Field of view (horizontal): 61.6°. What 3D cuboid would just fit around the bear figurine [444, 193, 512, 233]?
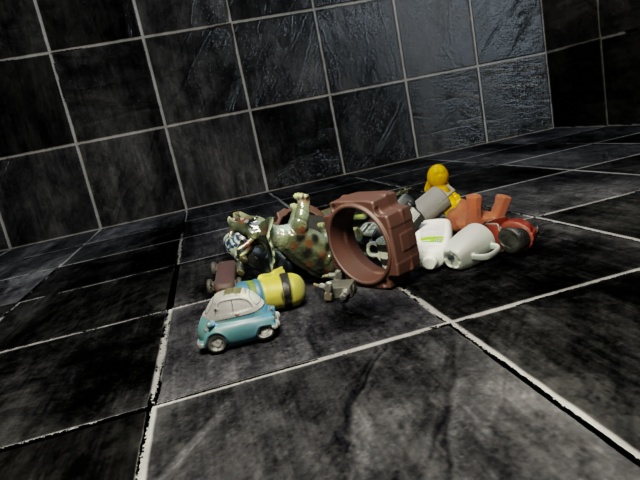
[{"bbox_3d":[0.397,-0.070,1.406,0.120,0.131,0.196,1,16,-11],"label":"bear figurine"}]

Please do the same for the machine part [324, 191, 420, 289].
[{"bbox_3d":[0.108,-0.001,1.170,0.087,0.200,0.202,-24,18,-37],"label":"machine part"}]

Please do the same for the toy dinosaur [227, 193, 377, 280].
[{"bbox_3d":[-0.017,0.024,1.272,0.404,0.192,0.131,28,-19,-26],"label":"toy dinosaur"}]

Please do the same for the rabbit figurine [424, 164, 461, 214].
[{"bbox_3d":[0.385,-0.159,1.694,0.122,0.173,0.162,-13,16,11],"label":"rabbit figurine"}]

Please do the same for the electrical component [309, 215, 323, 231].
[{"bbox_3d":[-0.003,-0.004,1.406,0.134,0.115,0.058,6,-29,-16],"label":"electrical component"}]

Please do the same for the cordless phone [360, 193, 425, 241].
[{"bbox_3d":[0.172,-0.047,1.400,0.146,0.088,0.184,-50,18,-10],"label":"cordless phone"}]

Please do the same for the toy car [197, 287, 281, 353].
[{"bbox_3d":[-0.160,0.142,1.012,0.162,0.102,0.109,-13,13,2],"label":"toy car"}]

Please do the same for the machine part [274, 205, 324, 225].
[{"bbox_3d":[-0.052,-0.011,1.459,0.179,0.179,0.056,-18,-20,-27],"label":"machine part"}]

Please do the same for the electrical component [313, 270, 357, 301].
[{"bbox_3d":[0.035,0.099,1.156,0.078,0.045,0.102,-7,13,25],"label":"electrical component"}]

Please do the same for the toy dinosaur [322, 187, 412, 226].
[{"bbox_3d":[0.106,-0.086,1.676,0.471,0.105,0.199,-28,7,-42],"label":"toy dinosaur"}]

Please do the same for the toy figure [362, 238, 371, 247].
[{"bbox_3d":[0.109,-0.001,1.505,0.154,0.057,0.064,-18,8,-8],"label":"toy figure"}]

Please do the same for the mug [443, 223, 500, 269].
[{"bbox_3d":[0.330,0.025,1.175,0.107,0.080,0.110,-30,34,-29],"label":"mug"}]

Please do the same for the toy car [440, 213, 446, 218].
[{"bbox_3d":[0.303,-0.059,1.596,0.073,0.056,0.202,-23,14,-19],"label":"toy car"}]

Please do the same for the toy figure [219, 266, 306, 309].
[{"bbox_3d":[-0.118,0.118,1.131,0.180,0.082,0.089,-9,30,-24],"label":"toy figure"}]

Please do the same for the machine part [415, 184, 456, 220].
[{"bbox_3d":[0.270,-0.066,1.460,0.243,0.079,0.079,-38,16,-6],"label":"machine part"}]

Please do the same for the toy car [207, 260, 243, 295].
[{"bbox_3d":[-0.242,0.097,1.392,0.089,0.053,0.202,-8,16,-6],"label":"toy car"}]

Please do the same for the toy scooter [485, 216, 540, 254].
[{"bbox_3d":[0.436,-0.016,1.249,0.135,0.075,0.184,-18,9,-33],"label":"toy scooter"}]

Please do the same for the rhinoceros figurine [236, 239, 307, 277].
[{"bbox_3d":[-0.117,0.056,1.330,0.190,0.073,0.112,16,43,-3],"label":"rhinoceros figurine"}]
